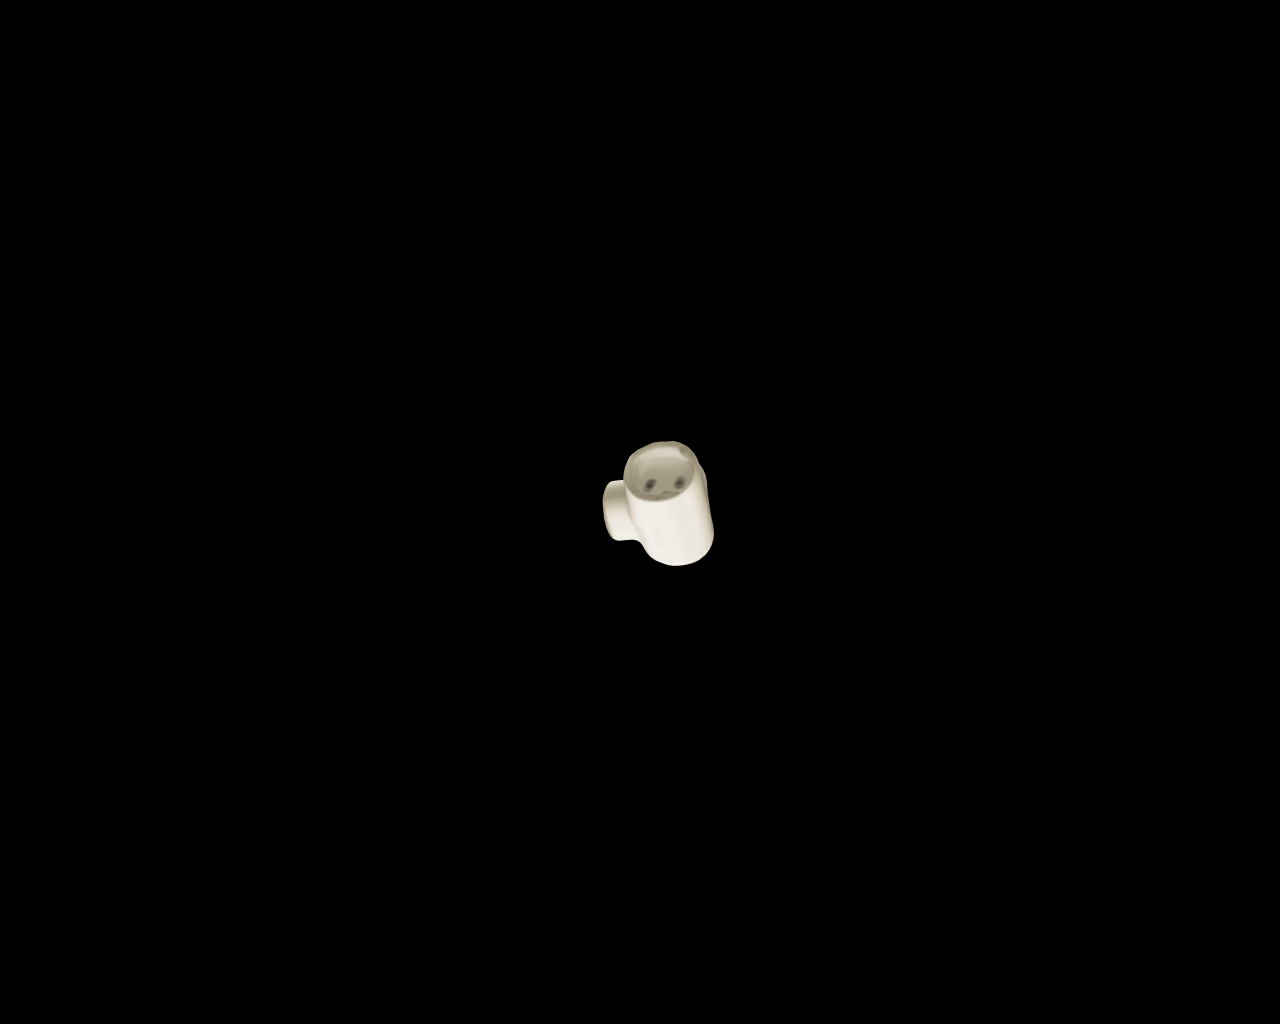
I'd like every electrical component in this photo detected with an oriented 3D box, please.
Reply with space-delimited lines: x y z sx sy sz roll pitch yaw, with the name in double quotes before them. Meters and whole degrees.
"electrical component" 0.001 -0.003 0.650 0.079 0.043 0.077 -6 -32 9
